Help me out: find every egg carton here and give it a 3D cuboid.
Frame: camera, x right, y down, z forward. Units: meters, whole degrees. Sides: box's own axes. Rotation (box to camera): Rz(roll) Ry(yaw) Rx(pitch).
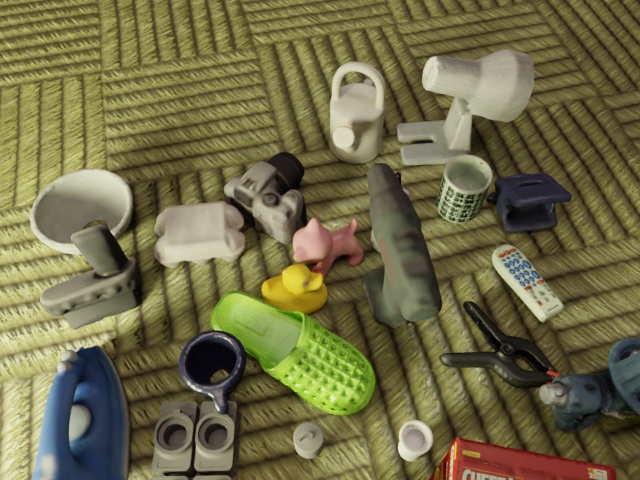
[{"bbox_3d":[-0.200,-0.008,0.957,0.150,0.069,0.107,-7,57,-4],"label":"egg carton"}]

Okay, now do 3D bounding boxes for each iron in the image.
[{"bbox_3d":[-0.326,0.235,0.754,0.118,0.141,0.258,-7,57,-4],"label":"iron"}]

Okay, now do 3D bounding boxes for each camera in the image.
[{"bbox_3d":[-0.076,-0.089,0.991,0.143,0.101,0.137,30,62,18],"label":"camera"}]

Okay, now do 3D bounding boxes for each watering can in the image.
[{"bbox_3d":[0.068,-0.230,1.027,0.101,0.194,0.173,-3,57,-2],"label":"watering can"}]

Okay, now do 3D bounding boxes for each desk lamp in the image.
[{"bbox_3d":[0.252,-0.238,1.020,0.203,0.214,0.118,-5,57,-3],"label":"desk lamp"}]

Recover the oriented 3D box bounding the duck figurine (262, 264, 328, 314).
[{"bbox_3d":[-0.040,0.070,0.895,0.104,0.086,0.077,1,57,1],"label":"duck figurine"}]

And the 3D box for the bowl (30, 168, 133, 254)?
[{"bbox_3d":[-0.393,-0.036,0.973,0.167,0.075,0.167,0,57,0],"label":"bowl"}]

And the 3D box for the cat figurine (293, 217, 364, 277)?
[{"bbox_3d":[0.008,0.003,0.919,0.128,0.118,0.067,-23,59,-14],"label":"cat figurine"}]

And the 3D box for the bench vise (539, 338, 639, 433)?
[{"bbox_3d":[0.403,0.189,0.735,0.207,0.220,0.121,-22,59,-13],"label":"bench vise"}]

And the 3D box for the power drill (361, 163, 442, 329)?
[{"bbox_3d":[0.110,0.030,0.847,0.075,0.208,0.229,-13,58,-8],"label":"power drill"}]

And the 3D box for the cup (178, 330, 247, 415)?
[{"bbox_3d":[-0.142,0.197,0.806,0.092,0.095,0.117,-15,58,-9],"label":"cup"}]

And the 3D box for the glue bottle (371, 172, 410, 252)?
[{"bbox_3d":[0.118,-0.051,0.921,0.037,0.173,0.078,32,62,20],"label":"glue bottle"}]

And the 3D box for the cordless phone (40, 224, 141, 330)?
[{"bbox_3d":[-0.355,0.043,0.854,0.148,0.185,0.094,-24,60,-15],"label":"cordless phone"}]

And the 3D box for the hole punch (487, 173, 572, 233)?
[{"bbox_3d":[0.358,-0.077,0.987,0.108,0.091,0.101,-8,57,-5],"label":"hole punch"}]
